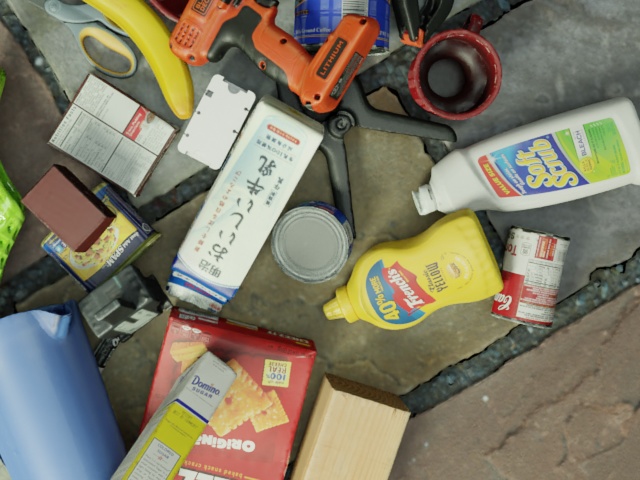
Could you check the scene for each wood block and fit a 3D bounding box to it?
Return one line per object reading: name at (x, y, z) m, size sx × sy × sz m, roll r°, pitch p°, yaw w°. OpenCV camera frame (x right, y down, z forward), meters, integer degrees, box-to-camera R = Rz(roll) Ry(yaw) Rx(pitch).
wood block at (0.018, 0.261, 1.160) m, size 0.090 × 0.090 × 0.206 m, roll 19°, pitch 93°, yaw -7°

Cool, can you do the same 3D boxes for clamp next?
clamp at (0.020, -0.115, 1.157) m, size 0.210 × 0.036 × 0.164 m, roll 39°, pitch 95°, yaw -5°
clamp at (0.110, -0.295, 1.129) m, size 0.120 × 0.039 × 0.171 m, roll 17°, pitch 93°, yaw -33°

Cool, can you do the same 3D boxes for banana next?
banana at (-0.191, -0.212, 1.111) m, size 0.198 × 0.037 × 0.069 m, roll 43°, pitch 70°, yaw -4°

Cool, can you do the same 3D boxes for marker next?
marker at (-0.220, 0.097, 1.165) m, size 0.020 × 0.020 × 0.121 m, roll 31°, pitch 91°, yaw -6°

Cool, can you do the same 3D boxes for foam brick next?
foam brick at (-0.253, -0.031, 1.082) m, size 0.078 × 0.053 × 0.051 m, roll 44°, pitch 90°, yaw -1°

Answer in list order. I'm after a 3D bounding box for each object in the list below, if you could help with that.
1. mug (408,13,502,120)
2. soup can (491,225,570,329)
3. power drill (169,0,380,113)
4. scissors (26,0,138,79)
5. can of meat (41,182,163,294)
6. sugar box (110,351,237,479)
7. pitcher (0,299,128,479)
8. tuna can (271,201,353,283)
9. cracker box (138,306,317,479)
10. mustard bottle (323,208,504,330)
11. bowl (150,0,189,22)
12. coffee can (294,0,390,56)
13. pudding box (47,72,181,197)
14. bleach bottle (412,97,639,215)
mug at (0.143, -0.185, 1.137) m, size 0.093 × 0.081 × 0.117 m, roll 19°, pitch 93°, yaw -6°
soup can at (0.231, 0.040, 1.169) m, size 0.068 × 0.068 × 0.102 m, roll 12°, pitch 93°, yaw -5°
power drill at (-0.038, -0.226, 1.051) m, size 0.188 × 0.057 × 0.184 m, roll 33°, pitch 101°, yaw 15°
scissors at (-0.263, -0.257, 1.135) m, size 0.201 × 0.016 × 0.096 m, roll 43°, pitch 89°, yaw -7°
can of meat at (-0.234, 0.000, 1.138) m, size 0.102 × 0.057 × 0.084 m, roll -44°, pitch 94°, yaw -1°
sugar box at (-0.150, 0.197, 1.026) m, size 0.048 × 0.093 × 0.176 m, roll 39°, pitch 55°, yaw -6°
pitcher at (-0.277, 0.195, 1.094) m, size 0.145 × 0.149 × 0.243 m, roll -22°, pitch 83°, yaw -9°
tuna can at (-0.008, 0.001, 1.152) m, size 0.086 × 0.033 × 0.086 m, roll 4°, pitch 106°, yaw 12°
cracker box at (-0.109, 0.196, 1.155) m, size 0.164 × 0.072 × 0.214 m, roll 15°, pitch 94°, yaw -5°
mustard bottle at (0.093, 0.044, 1.153) m, size 0.192 × 0.058 × 0.096 m, roll -22°, pitch 107°, yaw 12°
bowl at (-0.114, -0.298, 1.122) m, size 0.162 × 0.055 × 0.162 m, roll 0°, pitch 95°, yaw -4°
coffee can at (0.024, -0.266, 1.111) m, size 0.102 × 0.103 × 0.140 m, roll 1°, pitch 95°, yaw -4°
pudding box at (-0.220, -0.112, 1.139) m, size 0.113 × 0.039 × 0.090 m, roll 33°, pitch 92°, yaw -4°
bleach bottle at (0.226, -0.073, 1.163) m, size 0.251 × 0.068 × 0.102 m, roll -19°, pitch 97°, yaw 0°
